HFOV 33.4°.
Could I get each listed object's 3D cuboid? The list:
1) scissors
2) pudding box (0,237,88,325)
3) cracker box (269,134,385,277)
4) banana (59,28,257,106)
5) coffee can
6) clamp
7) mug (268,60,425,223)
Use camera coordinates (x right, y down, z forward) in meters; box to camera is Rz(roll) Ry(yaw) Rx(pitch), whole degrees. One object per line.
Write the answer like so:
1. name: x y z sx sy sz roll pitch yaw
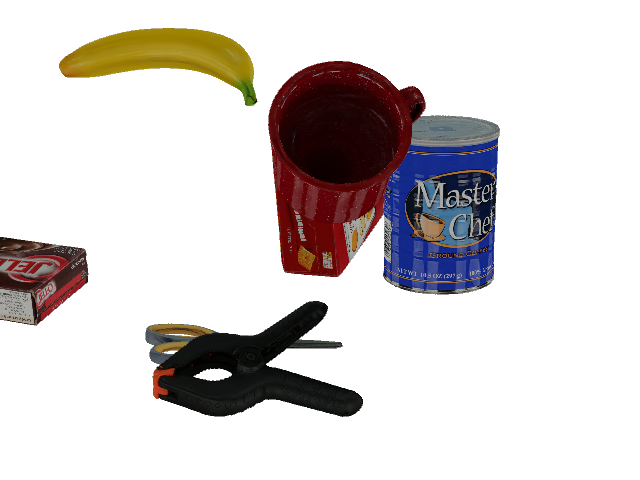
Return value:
1. scissors: -0.084 0.110 1.076 0.202 0.016 0.096 6 17 9
2. pudding box: -0.273 0.032 0.927 0.114 0.039 0.090 5 23 17
3. cracker box: 0.013 -0.077 1.179 0.072 0.164 0.213 2 22 18
4. banana: -0.141 -0.167 0.976 0.198 0.037 0.069 9 46 17
5. coffee can: 0.108 -0.034 0.963 0.103 0.140 0.103 -1 18 0
6. clamp: -0.056 0.100 0.901 0.171 0.039 0.120 1 38 -10
7. mug: 0.020 -0.067 0.724 0.117 0.093 0.081 -33 -14 -14
